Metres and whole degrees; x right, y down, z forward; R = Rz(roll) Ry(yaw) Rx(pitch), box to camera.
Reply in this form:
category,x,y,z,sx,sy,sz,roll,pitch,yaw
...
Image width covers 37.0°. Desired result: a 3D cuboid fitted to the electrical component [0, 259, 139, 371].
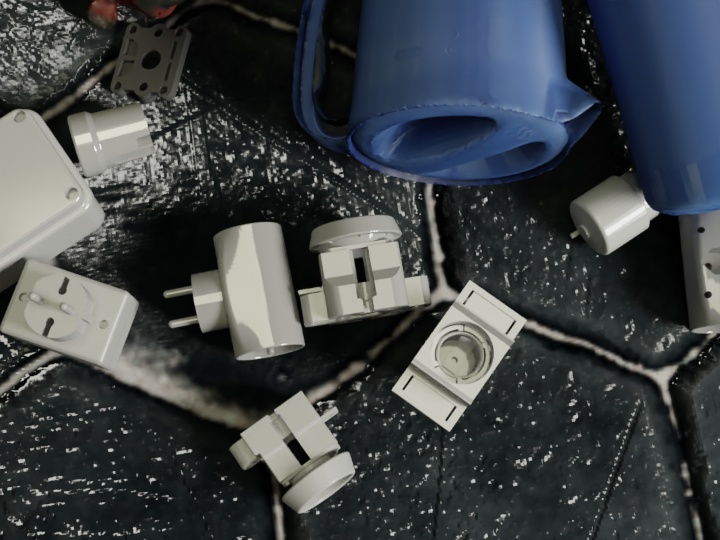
category,x,y,z,sx,sy,sz,roll,pitch,yaw
electrical component,-0.176,0.024,0.639,0.066,0.076,0.047,18,79,2

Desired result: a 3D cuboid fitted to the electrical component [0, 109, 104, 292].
category,x,y,z,sx,sy,sz,roll,pitch,yaw
electrical component,-0.225,-0.036,0.660,0.113,0.057,0.078,-35,81,-7

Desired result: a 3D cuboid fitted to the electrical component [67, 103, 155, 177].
category,x,y,z,sx,sy,sz,roll,pitch,yaw
electrical component,-0.157,-0.084,0.680,0.046,0.040,0.040,-17,80,-10

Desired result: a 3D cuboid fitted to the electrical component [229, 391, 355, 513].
category,x,y,z,sx,sy,sz,roll,pitch,yaw
electrical component,-0.035,0.110,0.642,0.066,0.048,0.055,-35,74,-7

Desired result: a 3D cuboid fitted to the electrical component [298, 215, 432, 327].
category,x,y,z,sx,sy,sz,roll,pitch,yaw
electrical component,0.000,0.000,0.658,0.078,0.058,0.057,-9,82,-3

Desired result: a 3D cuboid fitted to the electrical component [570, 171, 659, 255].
category,x,y,z,sx,sy,sz,roll,pitch,yaw
electrical component,0.169,-0.042,0.678,0.078,0.040,0.040,-32,81,-7

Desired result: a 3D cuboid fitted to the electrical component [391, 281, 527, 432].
category,x,y,z,sx,sy,sz,roll,pitch,yaw
electrical component,0.058,0.053,0.645,0.042,0.064,0.081,36,80,6

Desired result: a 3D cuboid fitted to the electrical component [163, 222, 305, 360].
category,x,y,z,sx,sy,sz,roll,pitch,yaw
electrical component,-0.080,0.017,0.659,0.079,0.043,0.077,-11,79,-4

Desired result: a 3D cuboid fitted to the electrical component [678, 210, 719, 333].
category,x,y,z,sx,sy,sz,roll,pitch,yaw
electrical component,0.242,-0.002,0.670,0.079,0.043,0.077,-2,79,-2
